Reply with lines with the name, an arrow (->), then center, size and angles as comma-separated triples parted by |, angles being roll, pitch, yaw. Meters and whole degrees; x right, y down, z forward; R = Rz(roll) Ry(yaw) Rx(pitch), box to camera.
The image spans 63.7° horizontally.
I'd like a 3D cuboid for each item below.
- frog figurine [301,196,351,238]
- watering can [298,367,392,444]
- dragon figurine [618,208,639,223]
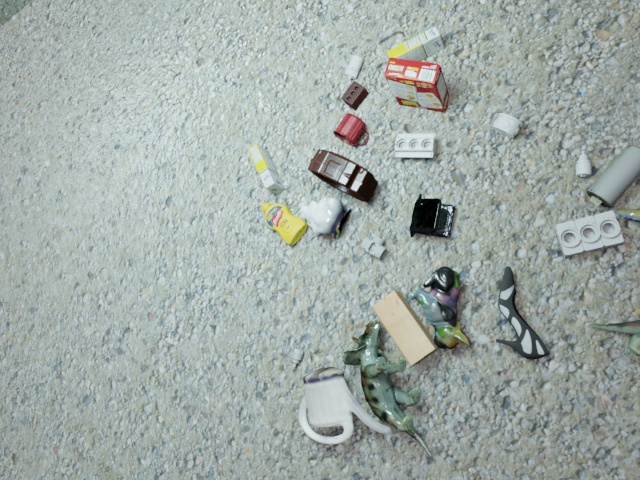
frog figurine -> 0.005, -0.087, 1.724 | 0.160, 0.124, 0.135 | 24, 108, 13
watering can -> 0.058, 0.498, 1.563 | 0.344, 0.104, 0.227 | -21, 73, 37
dragon figurine -> 1.025, -0.075, 1.328 | 0.413, 0.120, 0.245 | 29, 74, 23
